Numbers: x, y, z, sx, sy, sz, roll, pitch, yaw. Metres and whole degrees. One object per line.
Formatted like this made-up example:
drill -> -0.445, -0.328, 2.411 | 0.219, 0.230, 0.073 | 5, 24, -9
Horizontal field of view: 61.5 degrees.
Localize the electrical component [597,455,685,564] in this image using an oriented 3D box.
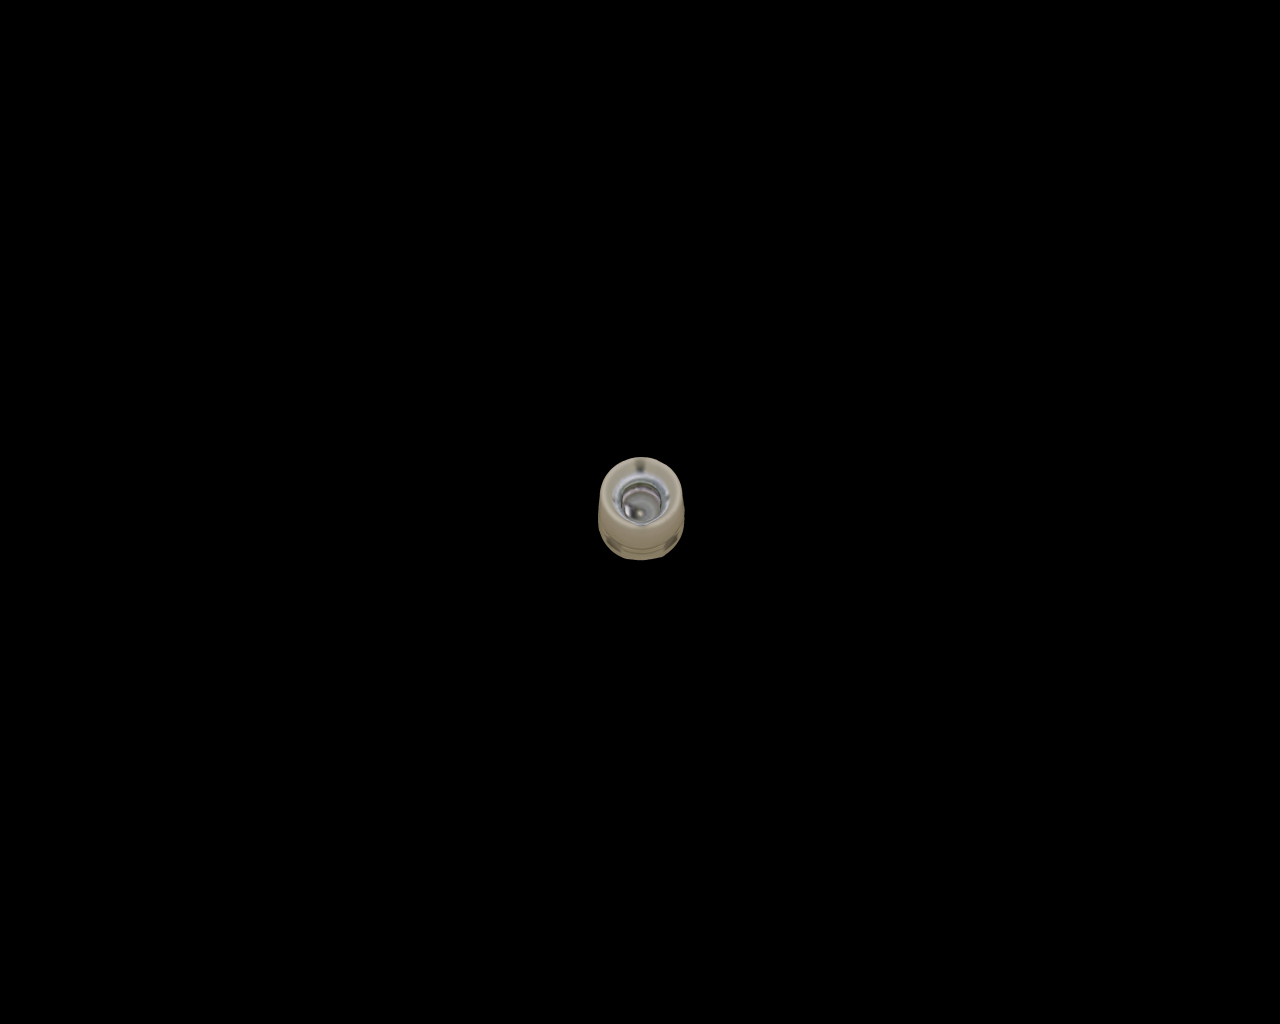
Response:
electrical component -> 0.001, -0.003, 0.650 | 0.055, 0.055, 0.047 | 0, -24, 0
